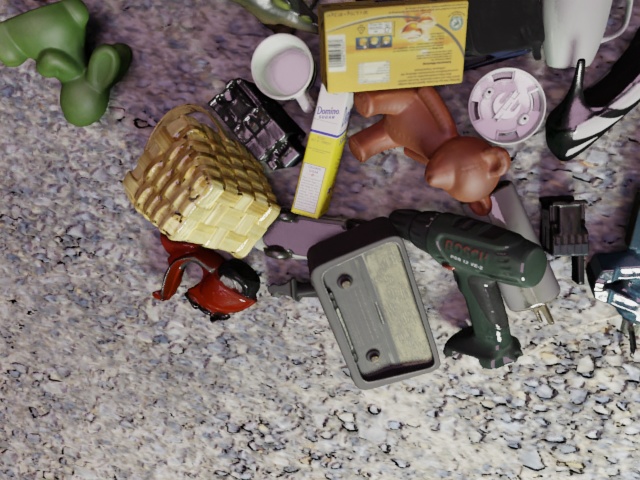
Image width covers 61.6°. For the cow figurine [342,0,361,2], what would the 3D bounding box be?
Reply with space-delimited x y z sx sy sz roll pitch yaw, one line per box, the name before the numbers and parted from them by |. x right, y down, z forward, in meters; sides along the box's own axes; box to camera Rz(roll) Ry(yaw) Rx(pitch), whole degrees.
cow figurine | 0.096 -0.298 0.707 0.068 0.098 0.167 -41 91 8

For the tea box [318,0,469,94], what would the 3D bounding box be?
tea box | 0.086 -0.238 0.652 0.170 0.068 0.098 -5 120 -5

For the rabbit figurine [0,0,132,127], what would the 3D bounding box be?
rabbit figurine | -0.364 -0.260 0.804 0.159 0.121 0.170 -17 115 5

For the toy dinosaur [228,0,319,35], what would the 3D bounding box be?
toy dinosaur | -0.151 -0.380 0.685 0.471 0.198 0.105 30 101 2

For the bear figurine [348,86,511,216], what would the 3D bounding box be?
bear figurine | 0.137 -0.113 0.691 0.132 0.120 0.196 -20 58 -17

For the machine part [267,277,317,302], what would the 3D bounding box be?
machine part | -0.008 0.074 0.808 0.139 0.084 0.039 -3 73 -1

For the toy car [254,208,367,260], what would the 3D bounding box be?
toy car | -0.002 -0.002 0.797 0.202 0.056 0.073 9 98 6

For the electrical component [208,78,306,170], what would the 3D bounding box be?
electrical component | -0.076 -0.158 0.752 0.058 0.115 0.134 -42 91 18

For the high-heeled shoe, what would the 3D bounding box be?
high-heeled shoe | 0.410 -0.193 0.693 0.249 0.086 0.145 -18 130 -4

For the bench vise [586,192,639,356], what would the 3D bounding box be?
bench vise | 0.483 0.036 0.685 0.241 0.129 0.223 8 101 15

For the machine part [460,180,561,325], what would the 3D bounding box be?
machine part | 0.262 0.008 0.741 0.079 0.079 0.243 -26 94 13

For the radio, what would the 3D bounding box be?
radio | 0.075 0.094 0.752 0.131 0.073 0.229 -19 113 4

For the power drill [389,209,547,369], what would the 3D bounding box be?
power drill | 0.198 0.061 0.738 0.232 0.086 0.207 11 116 49

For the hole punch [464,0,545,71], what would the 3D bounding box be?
hole punch | 0.218 -0.286 0.701 0.116 0.092 0.142 -13 91 -12

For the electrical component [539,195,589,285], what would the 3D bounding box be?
electrical component | 0.331 0.000 0.730 0.048 0.075 0.119 -2 102 9

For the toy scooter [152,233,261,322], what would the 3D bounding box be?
toy scooter | -0.189 0.065 0.833 0.184 0.075 0.135 38 104 5

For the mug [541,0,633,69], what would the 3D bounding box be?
mug | 0.333 -0.275 0.683 0.110 0.081 0.107 0 113 -1
